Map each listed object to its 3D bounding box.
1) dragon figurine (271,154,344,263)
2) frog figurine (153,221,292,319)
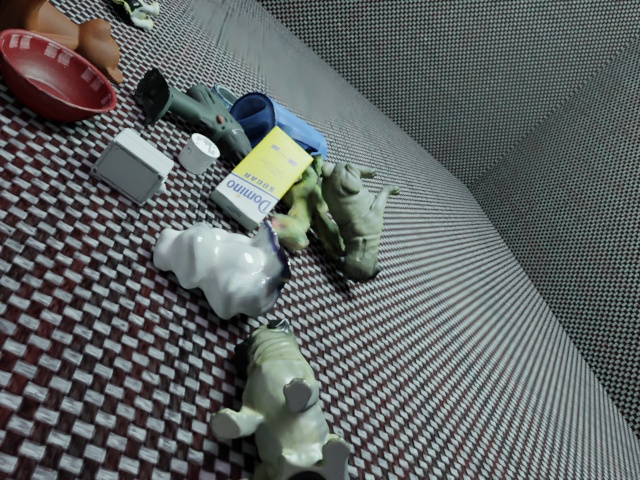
[{"bbox_3d":[0.003,-0.054,1.067,0.412,0.121,0.244,-9,74,-62],"label":"dragon figurine"},{"bbox_3d":[-0.130,0.040,0.665,0.160,0.120,0.140,-6,54,-17],"label":"frog figurine"}]
